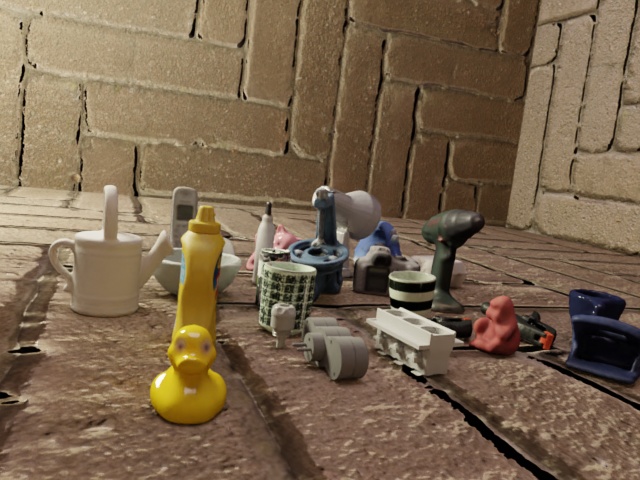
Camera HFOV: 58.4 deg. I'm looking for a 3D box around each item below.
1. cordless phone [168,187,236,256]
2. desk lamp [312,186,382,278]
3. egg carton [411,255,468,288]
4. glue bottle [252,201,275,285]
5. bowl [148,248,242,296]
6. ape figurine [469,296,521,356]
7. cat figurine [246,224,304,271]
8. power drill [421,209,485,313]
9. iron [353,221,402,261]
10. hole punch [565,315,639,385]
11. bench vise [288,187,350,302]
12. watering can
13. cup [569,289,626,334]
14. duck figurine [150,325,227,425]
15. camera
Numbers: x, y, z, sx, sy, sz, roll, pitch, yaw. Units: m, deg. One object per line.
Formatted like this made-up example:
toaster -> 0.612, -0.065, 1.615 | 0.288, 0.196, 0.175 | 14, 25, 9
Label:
cordless phone -> -0.244, -0.012, 1.176 | 0.148, 0.185, 0.094 | 3, 9, -26
desk lamp -> 0.042, -0.021, 1.383 | 0.117, 0.213, 0.204 | 14, 11, 43
egg carton -> 0.282, 0.078, 1.400 | 0.151, 0.069, 0.107 | 0, 10, -40
glue bottle -> -0.115, 0.005, 1.203 | 0.037, 0.173, 0.078 | 6, 8, -5
bowl -> -0.228, 0.064, 1.036 | 0.167, 0.075, 0.167 | 7, 8, -1
ape figurine -> 0.282, 0.133, 0.905 | 0.076, 0.092, 0.078 | 7, 8, 2
cat figurine -> -0.101, 0.020, 1.318 | 0.127, 0.118, 0.067 | 11, 9, 28
power drill -> 0.262, 0.037, 1.165 | 0.076, 0.208, 0.229 | 5, 8, -11
iron -> 0.168, 0.019, 1.466 | 0.119, 0.141, 0.258 | 5, 8, -12
hole punch -> 0.435, 0.157, 0.868 | 0.108, 0.091, 0.101 | 12, 9, 36
bench vise -> -0.001, 0.003, 1.144 | 0.121, 0.220, 0.207 | 7, 8, -1
watering can -> -0.319, 0.013, 0.888 | 0.173, 0.194, 0.100 | 0, 10, -42
cup -> 0.477, 0.142, 0.998 | 0.091, 0.095, 0.118 | 9, 8, 20
duck figurine -> -0.133, 0.129, 0.592 | 0.077, 0.086, 0.104 | 5, 8, -12
camera -> 0.143, 0.063, 1.276 | 0.143, 0.101, 0.137 | 6, 8, -3
